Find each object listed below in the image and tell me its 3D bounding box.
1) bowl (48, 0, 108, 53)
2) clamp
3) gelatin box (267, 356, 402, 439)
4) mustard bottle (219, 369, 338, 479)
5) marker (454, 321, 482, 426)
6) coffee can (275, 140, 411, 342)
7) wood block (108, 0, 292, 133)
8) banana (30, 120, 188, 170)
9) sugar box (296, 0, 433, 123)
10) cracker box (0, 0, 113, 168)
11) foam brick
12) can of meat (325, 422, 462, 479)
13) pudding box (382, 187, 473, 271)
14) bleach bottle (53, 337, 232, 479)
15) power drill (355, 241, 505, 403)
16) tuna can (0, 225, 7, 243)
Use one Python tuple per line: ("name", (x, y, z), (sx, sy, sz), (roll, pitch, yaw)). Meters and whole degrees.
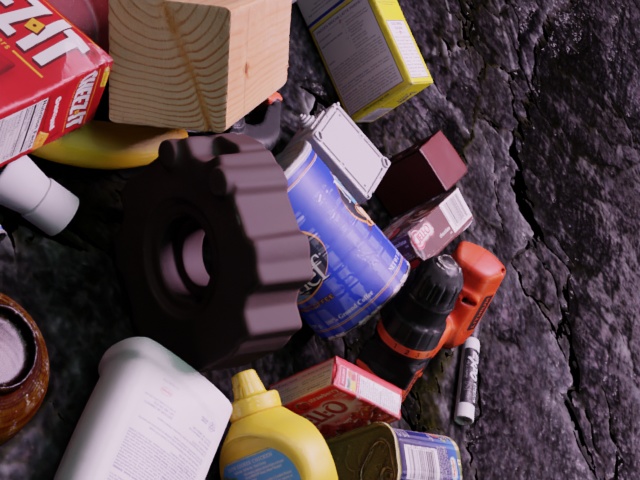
("bowl", (-0.203, -0.195, 0.856), (0.161, 0.055, 0.162), (24, 52, -35))
("clamp", (-0.094, -0.102, 0.929), (0.120, 0.039, 0.171), (47, 35, -7))
("gelatin box", (0.010, 0.132, 0.857), (0.073, 0.089, 0.030), (31, 48, -29))
("mustard bottle", (-0.027, 0.188, 0.782), (0.058, 0.096, 0.191), (-7, 73, -48))
("marker", (0.147, 0.127, 1.056), (0.020, 0.020, 0.121), (36, 46, -26))
("coffee can", (-0.006, 0.001, 0.907), (0.140, 0.103, 0.102), (49, 42, -13))
("wood block", (-0.087, -0.153, 0.840), (0.206, 0.090, 0.091), (-59, 155, -70))
("banana", (-0.192, -0.090, 0.805), (0.197, 0.037, 0.069), (21, 67, -26))
("sugar box", (0.038, -0.217, 1.088), (0.048, 0.094, 0.176), (-10, 75, -49))
("cracker box", (-0.268, -0.114, 0.694), (0.164, 0.072, 0.213), (42, 42, 8))
("foam brick", (0.097, -0.066, 1.071), (0.051, 0.078, 0.052), (57, 40, -6))
("can of meat", (0.052, 0.187, 0.860), (0.083, 0.102, 0.057), (18, 57, -41))
("pudding box", (0.083, 0.001, 1.009), (0.113, 0.090, 0.039), (-36, 97, -50))
("bleach bottle", (-0.143, 0.190, 0.690), (0.102, 0.068, 0.250), (41, 46, -20))
("power drill", (0.098, 0.066, 0.935), (0.057, 0.185, 0.187), (37, 32, 15))
("tuna can", (-0.244, 0.004, 0.675), (0.086, 0.086, 0.034), (-31, 89, -50))
